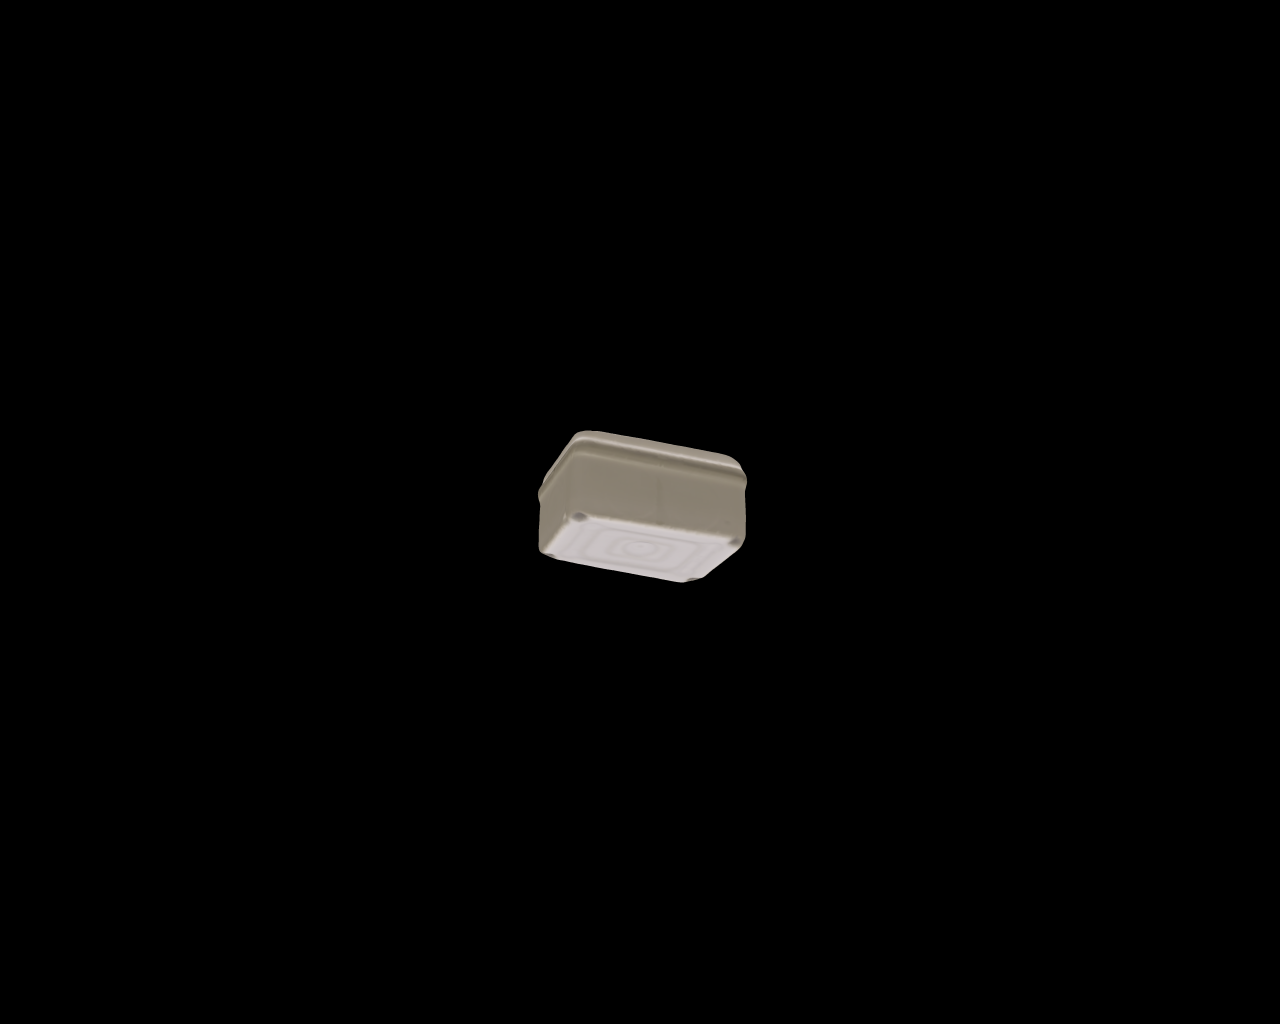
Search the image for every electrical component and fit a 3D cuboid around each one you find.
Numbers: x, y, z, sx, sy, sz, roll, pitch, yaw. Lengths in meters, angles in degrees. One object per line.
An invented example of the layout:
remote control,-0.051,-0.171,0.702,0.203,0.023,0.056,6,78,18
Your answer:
electrical component,0.001,-0.003,0.650,0.113,0.057,0.078,10,-28,-20
